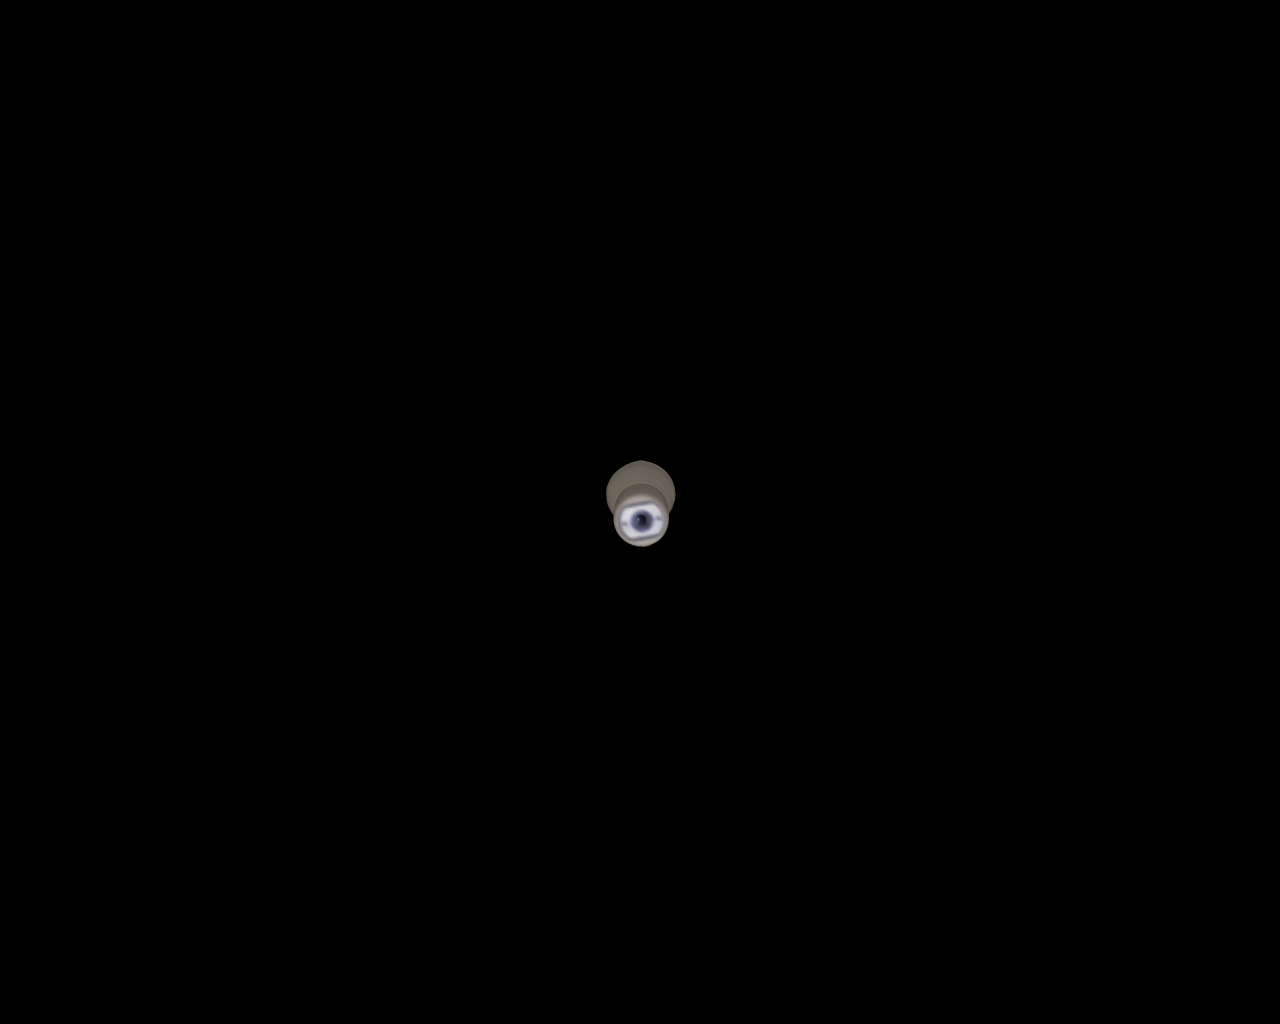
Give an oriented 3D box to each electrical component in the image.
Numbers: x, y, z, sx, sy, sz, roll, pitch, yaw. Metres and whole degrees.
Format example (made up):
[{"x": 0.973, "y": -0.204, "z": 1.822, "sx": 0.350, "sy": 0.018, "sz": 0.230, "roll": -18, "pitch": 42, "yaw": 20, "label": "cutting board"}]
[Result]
[{"x": 0.001, "y": -0.003, "z": 0.650, "sx": 0.044, "sy": 0.044, "sz": 0.065, "roll": 0, "pitch": 16, "yaw": 0, "label": "electrical component"}]
